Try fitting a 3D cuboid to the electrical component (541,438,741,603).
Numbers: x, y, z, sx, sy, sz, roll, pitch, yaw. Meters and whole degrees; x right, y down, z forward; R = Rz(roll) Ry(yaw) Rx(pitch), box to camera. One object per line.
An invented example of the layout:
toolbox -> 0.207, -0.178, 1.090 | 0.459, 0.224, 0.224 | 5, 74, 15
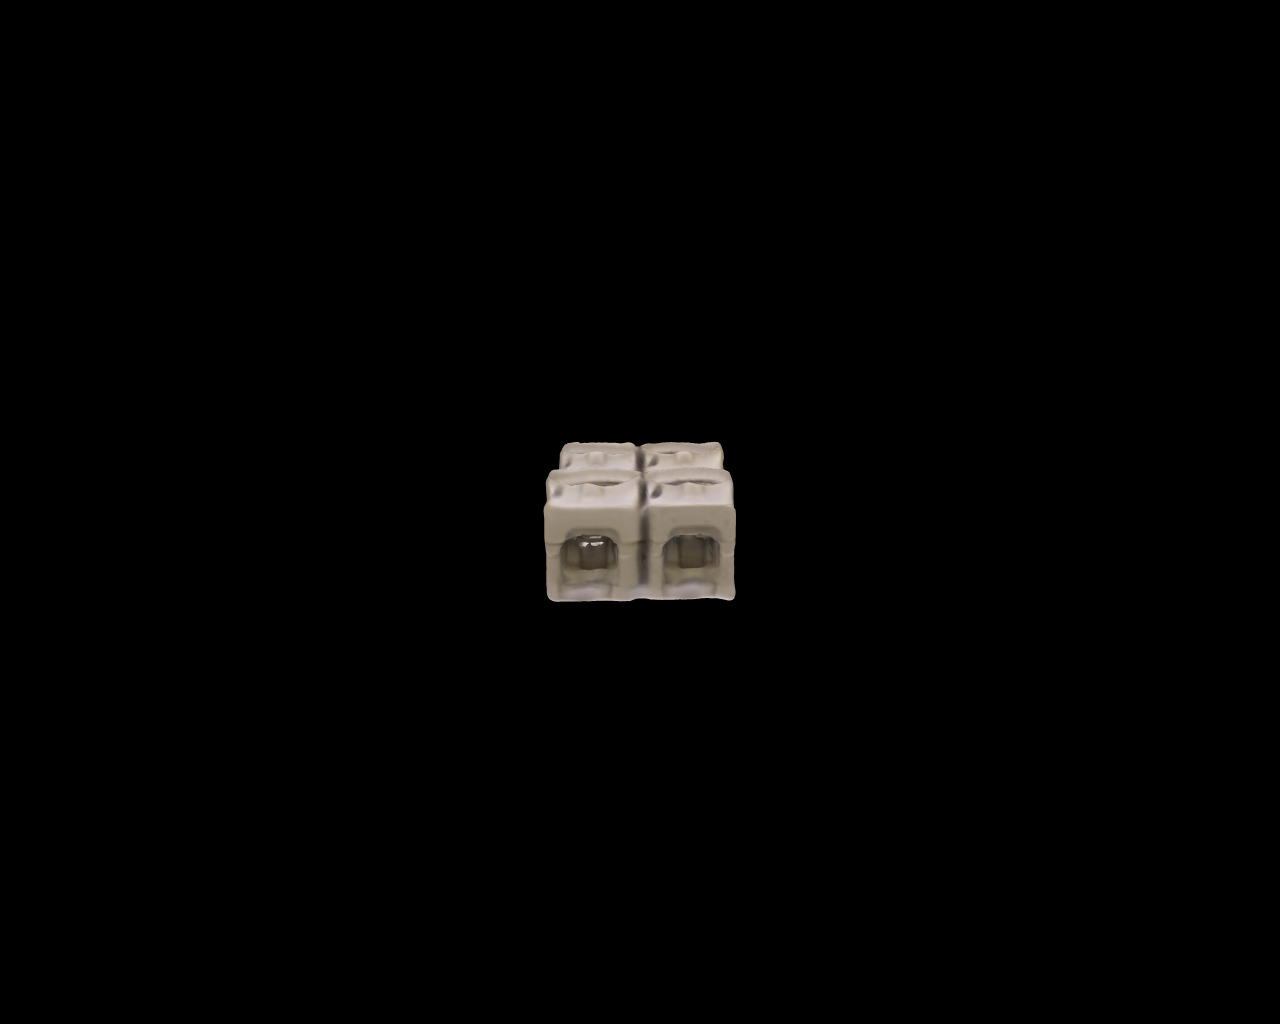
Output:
electrical component -> 0.001, -0.003, 0.650 | 0.105, 0.060, 0.186 | 0, 13, 0
